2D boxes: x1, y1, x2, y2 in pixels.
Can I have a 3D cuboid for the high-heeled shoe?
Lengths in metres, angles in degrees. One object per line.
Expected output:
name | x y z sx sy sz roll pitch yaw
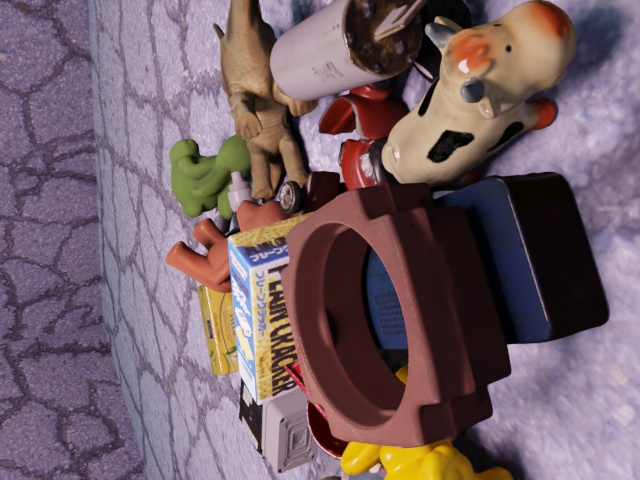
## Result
high-heeled shoe | 0.075 -0.245 0.538 0.249 0.086 0.145 -112 -4 -56

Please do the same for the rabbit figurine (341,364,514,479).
rabbit figurine | 0.104 0.209 0.542 0.162 0.122 0.173 -44 37 43

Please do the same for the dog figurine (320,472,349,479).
dog figurine | 0.000 0.388 0.792 0.172 0.121 0.191 -61 15 -1

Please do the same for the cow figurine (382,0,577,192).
cow figurine | 0.113 -0.104 0.418 0.195 0.127 0.085 -47 60 57

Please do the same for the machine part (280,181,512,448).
machine part | 0.053 0.064 0.462 0.201 0.087 0.201 -31 72 58

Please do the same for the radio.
radio | 0.124 0.028 0.490 0.230 0.073 0.131 -23 76 58

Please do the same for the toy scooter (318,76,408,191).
toy scooter | 0.046 -0.111 0.588 0.135 0.075 0.183 -18 79 60

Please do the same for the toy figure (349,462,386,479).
toy figure | 0.093 0.303 0.635 0.064 0.058 0.154 46 153 -17

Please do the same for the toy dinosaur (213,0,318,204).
toy dinosaur | -0.084 -0.215 0.707 0.470 0.105 0.199 96 155 -54

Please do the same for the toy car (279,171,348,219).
toy car | -0.022 0.005 0.665 0.053 0.089 0.202 48 132 49

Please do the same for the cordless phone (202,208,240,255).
cordless phone | -0.161 -0.038 0.982 0.146 0.089 0.184 -28 54 60

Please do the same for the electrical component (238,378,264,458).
electrical component | -0.099 0.303 0.968 0.115 0.058 0.134 42 132 46

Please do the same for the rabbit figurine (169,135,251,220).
rabbit figurine | -0.176 -0.119 0.911 0.170 0.121 0.159 -27 42 33

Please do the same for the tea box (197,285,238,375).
tea box | -0.164 0.158 1.004 0.068 0.098 0.169 -26 76 60

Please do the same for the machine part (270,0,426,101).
machine part | 0.016 -0.174 0.494 0.243 0.079 0.079 -162 67 -64

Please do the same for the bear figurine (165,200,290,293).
bear figurine | -0.119 -0.007 0.796 0.132 0.120 0.196 40 128 -4
